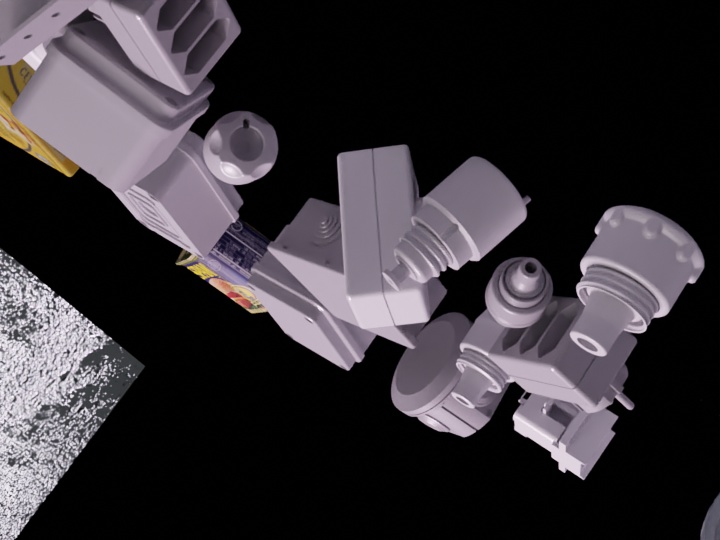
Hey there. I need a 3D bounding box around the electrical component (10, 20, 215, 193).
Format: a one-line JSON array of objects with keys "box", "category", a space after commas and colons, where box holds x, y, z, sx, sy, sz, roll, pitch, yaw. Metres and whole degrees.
[{"box": [-0.136, -0.098, 0.613, 0.078, 0.057, 0.113, 37, -164, -7], "category": "electrical component"}]

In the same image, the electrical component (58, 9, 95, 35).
[{"box": [-0.194, -0.156, 0.610, 0.066, 0.076, 0.047, 30, 165, 20], "category": "electrical component"}]

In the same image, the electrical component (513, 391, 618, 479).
[{"box": [0.144, 0.109, 0.764, 0.064, 0.042, 0.081, 33, 166, 22], "category": "electrical component"}]

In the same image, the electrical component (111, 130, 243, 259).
[{"box": [-0.147, -0.068, 0.830, 0.078, 0.057, 0.113, 29, 165, 24], "category": "electrical component"}]

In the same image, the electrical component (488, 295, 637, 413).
[{"box": [0.127, 0.056, 0.615, 0.077, 0.047, 0.066, 41, 165, -21], "category": "electrical component"}]

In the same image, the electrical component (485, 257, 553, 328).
[{"box": [0.088, 0.009, 0.580, 0.035, 0.035, 0.061, 33, 164, 10], "category": "electrical component"}]

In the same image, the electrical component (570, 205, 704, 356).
[{"box": [0.113, 0.007, 0.458, 0.048, 0.062, 0.048, 33, 166, 9], "category": "electrical component"}]

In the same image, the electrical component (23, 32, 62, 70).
[{"box": [-0.196, -0.152, 0.695, 0.079, 0.044, 0.077, 19, 159, 49], "category": "electrical component"}]

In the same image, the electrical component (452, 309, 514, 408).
[{"box": [0.083, 0.060, 0.699, 0.043, 0.062, 0.043, 33, 165, 10], "category": "electrical component"}]

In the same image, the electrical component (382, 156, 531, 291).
[{"box": [0.044, -0.020, 0.514, 0.040, 0.078, 0.040, 48, 171, 10], "category": "electrical component"}]

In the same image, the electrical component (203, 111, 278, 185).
[{"box": [-0.077, -0.075, 0.674, 0.043, 0.043, 0.062, 39, 167, -13], "category": "electrical component"}]

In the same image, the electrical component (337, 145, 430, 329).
[{"box": [0.031, -0.019, 0.560, 0.076, 0.083, 0.047, -7, 156, 7], "category": "electrical component"}]

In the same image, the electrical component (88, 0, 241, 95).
[{"box": [-0.111, -0.136, 0.542, 0.077, 0.047, 0.065, 29, 164, 25], "category": "electrical component"}]

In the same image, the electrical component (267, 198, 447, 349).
[{"box": [0.000, 0.000, 0.725, 0.100, 0.048, 0.099, 20, 159, 48], "category": "electrical component"}]

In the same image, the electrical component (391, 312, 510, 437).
[{"box": [0.064, 0.074, 0.760, 0.051, 0.080, 0.080, 36, 167, -23], "category": "electrical component"}]

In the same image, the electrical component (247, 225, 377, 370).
[{"box": [-0.033, 0.024, 0.864, 0.078, 0.057, 0.113, 28, 164, 28], "category": "electrical component"}]
